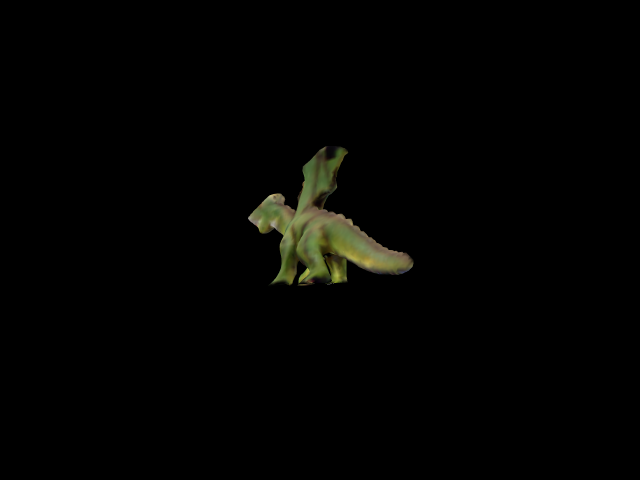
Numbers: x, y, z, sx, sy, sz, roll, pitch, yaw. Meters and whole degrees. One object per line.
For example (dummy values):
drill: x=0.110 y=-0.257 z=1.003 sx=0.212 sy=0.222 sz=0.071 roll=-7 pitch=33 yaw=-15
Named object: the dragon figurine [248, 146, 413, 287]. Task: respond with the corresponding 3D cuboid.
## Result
dragon figurine: x=0.003 y=-0.043 z=0.850 sx=0.122 sy=0.245 sz=0.407 roll=10 pitch=-15 yaw=-38
